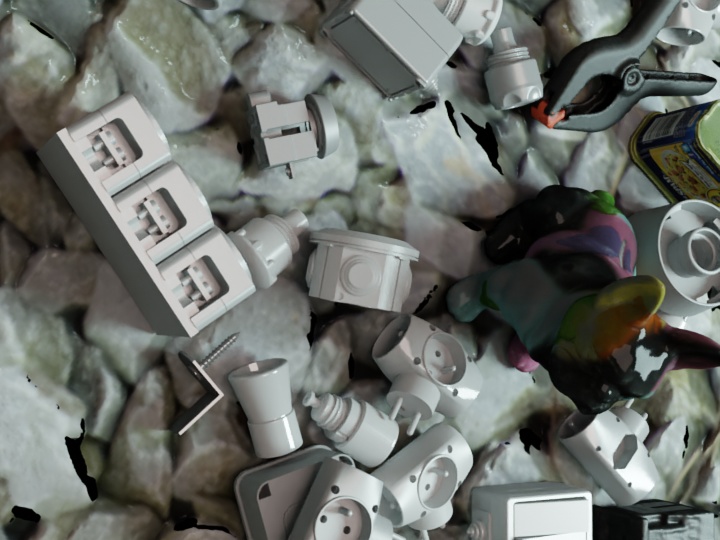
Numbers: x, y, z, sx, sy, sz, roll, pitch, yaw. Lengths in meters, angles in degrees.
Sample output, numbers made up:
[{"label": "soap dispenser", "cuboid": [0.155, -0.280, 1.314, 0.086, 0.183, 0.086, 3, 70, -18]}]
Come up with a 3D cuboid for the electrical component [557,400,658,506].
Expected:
[{"label": "electrical component", "cuboid": [0.213, 0.139, 0.888, 0.077, 0.043, 0.079, 48, 59, -9]}]

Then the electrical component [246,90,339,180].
[{"label": "electrical component", "cuboid": [-0.048, -0.100, 0.779, 0.055, 0.048, 0.066, -14, 93, -17]}]

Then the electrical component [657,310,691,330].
[{"label": "electrical component", "cuboid": [0.249, 0.069, 0.910, 0.040, 0.040, 0.078, 35, 74, -19]}]

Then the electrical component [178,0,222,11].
[{"label": "electrical component", "cuboid": [-0.109, -0.218, 0.756, 0.045, 0.045, 0.055, 24, 78, -22]}]

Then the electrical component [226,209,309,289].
[{"label": "electrical component", "cuboid": [-0.064, -0.020, 0.769, 0.062, 0.048, 0.048, -41, 104, -28]}]

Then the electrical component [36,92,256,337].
[{"label": "electrical component", "cuboid": [-0.139, -0.035, 0.709, 0.062, 0.089, 0.150, -36, 102, -22]}]

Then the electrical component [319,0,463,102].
[{"label": "electrical component", "cuboid": [0.030, -0.175, 0.808, 0.096, 0.062, 0.061, 42, 72, -17]}]

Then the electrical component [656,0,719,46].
[{"label": "electrical component", "cuboid": [0.301, -0.235, 0.944, 0.079, 0.044, 0.077, 14, 82, -24]}]

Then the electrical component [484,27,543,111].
[{"label": "electrical component", "cuboid": [0.120, -0.161, 0.859, 0.043, 0.043, 0.062, -16, 93, -24]}]

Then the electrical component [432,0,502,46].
[{"label": "electrical component", "cuboid": [0.077, -0.207, 0.842, 0.062, 0.048, 0.048, 19, 80, -16]}]

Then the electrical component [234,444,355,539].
[{"label": "electrical component", "cuboid": [-0.037, 0.189, 0.764, 0.078, 0.057, 0.113, -16, 95, -24]}]

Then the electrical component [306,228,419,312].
[{"label": "electrical component", "cuboid": [0.000, 0.000, 0.778, 0.080, 0.080, 0.051, 11, 88, -24]}]

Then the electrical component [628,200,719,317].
[{"label": "electrical component", "cuboid": [0.270, -0.010, 0.901, 0.099, 0.064, 0.099, 5, 76, -22]}]

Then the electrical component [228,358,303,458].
[{"label": "electrical component", "cuboid": [-0.065, 0.100, 0.765, 0.044, 0.044, 0.065, -18, 100, -24]}]

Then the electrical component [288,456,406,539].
[{"label": "electrical component", "cuboid": [-0.005, 0.176, 0.722, 0.079, 0.044, 0.077, 30, 76, -21]}]

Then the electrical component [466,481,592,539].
[{"label": "electrical component", "cuboid": [0.130, 0.202, 0.838, 0.096, 0.061, 0.061, 1, 87, -25]}]

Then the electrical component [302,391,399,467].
[{"label": "electrical component", "cuboid": [-0.008, 0.113, 0.790, 0.078, 0.040, 0.040, 34, 75, -19]}]

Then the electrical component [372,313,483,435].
[{"label": "electrical component", "cuboid": [0.045, 0.086, 0.807, 0.077, 0.044, 0.079, 40, 55, -18]}]

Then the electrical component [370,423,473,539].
[{"label": "electrical component", "cuboid": [0.048, 0.168, 0.809, 0.077, 0.044, 0.079, -32, 118, -33]}]
